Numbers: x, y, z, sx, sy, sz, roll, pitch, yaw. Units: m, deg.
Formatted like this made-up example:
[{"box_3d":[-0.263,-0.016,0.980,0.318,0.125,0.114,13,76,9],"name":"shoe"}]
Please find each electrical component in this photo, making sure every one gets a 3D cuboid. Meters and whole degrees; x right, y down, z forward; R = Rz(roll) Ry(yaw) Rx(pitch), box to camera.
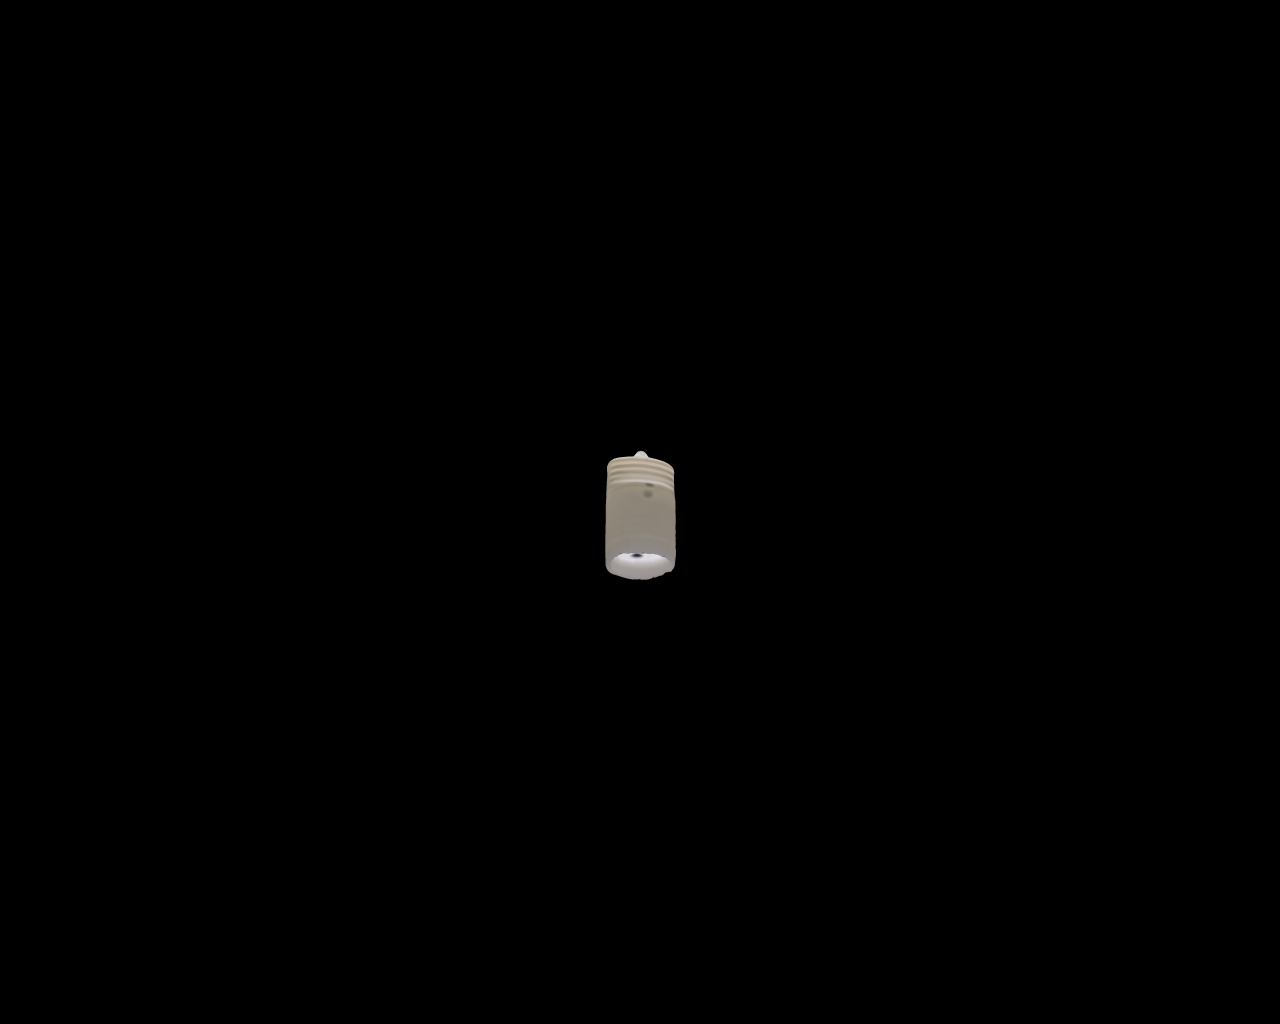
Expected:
[{"box_3d":[0.001,-0.003,0.650,0.043,0.081,0.043,0,-26,0],"name":"electrical component"}]
